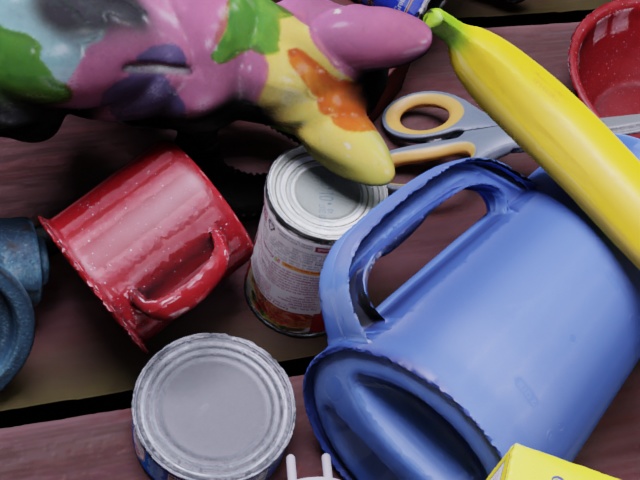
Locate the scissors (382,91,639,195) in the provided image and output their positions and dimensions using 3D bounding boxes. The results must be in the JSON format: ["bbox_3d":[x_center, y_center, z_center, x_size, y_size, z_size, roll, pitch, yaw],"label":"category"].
[{"bbox_3d":[0.126,-0.078,0.690,0.202,0.016,0.096,-17,49,2],"label":"scissors"}]

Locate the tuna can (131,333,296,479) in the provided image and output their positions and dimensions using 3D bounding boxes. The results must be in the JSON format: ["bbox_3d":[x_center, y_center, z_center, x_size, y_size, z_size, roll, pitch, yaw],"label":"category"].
[{"bbox_3d":[-0.057,0.095,0.567,0.086,0.034,0.086,5,56,-8],"label":"tuna can"}]

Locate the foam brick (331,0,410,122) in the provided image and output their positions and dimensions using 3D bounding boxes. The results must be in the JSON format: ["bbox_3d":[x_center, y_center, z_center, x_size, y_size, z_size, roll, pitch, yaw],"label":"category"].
[{"bbox_3d":[0.016,-0.122,0.714,0.078,0.051,0.053,32,56,11],"label":"foam brick"}]

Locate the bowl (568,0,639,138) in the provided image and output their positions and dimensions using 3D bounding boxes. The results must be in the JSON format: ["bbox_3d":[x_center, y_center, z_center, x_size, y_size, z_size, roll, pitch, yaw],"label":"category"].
[{"bbox_3d":[0.240,-0.092,0.735,0.162,0.055,0.162,5,56,-8],"label":"bowl"}]

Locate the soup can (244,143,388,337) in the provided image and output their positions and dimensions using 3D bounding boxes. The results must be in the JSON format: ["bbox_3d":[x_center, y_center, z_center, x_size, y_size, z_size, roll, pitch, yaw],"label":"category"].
[{"bbox_3d":[-0.004,0.001,0.597,0.068,0.102,0.068,5,56,-7],"label":"soup can"}]

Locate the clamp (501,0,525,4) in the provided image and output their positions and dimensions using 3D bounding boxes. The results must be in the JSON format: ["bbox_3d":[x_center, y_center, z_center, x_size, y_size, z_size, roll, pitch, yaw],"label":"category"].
[{"bbox_3d":[0.076,-0.219,0.798,0.171,0.039,0.120,-13,61,-10],"label":"clamp"}]

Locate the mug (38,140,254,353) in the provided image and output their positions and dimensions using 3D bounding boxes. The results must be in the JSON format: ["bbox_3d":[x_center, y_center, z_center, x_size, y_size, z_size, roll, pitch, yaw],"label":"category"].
[{"bbox_3d":[-0.085,0.004,0.564,0.081,0.093,0.117,-38,31,-9],"label":"mug"}]

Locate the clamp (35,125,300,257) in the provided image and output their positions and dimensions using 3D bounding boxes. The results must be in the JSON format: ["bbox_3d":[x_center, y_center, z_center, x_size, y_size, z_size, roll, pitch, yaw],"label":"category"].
[{"bbox_3d":[-0.082,-0.052,0.644,0.209,0.036,0.164,13,81,-15],"label":"clamp"}]

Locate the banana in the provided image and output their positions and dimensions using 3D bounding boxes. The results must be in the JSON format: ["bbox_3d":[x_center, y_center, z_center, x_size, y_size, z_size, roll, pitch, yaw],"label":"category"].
[{"bbox_3d":[0.127,-0.041,0.536,0.198,0.037,0.069,46,31,9],"label":"banana"}]

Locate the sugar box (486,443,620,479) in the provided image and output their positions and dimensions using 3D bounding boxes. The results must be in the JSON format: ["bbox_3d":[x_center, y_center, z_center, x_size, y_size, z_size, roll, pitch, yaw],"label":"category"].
[{"bbox_3d":[0.097,0.155,0.470,0.093,0.176,0.048,20,57,1],"label":"sugar box"}]

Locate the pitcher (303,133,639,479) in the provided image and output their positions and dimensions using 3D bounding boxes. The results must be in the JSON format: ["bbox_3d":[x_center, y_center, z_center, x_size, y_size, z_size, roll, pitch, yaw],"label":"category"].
[{"bbox_3d":[0.108,0.035,0.578,0.145,0.149,0.242,32,53,23],"label":"pitcher"}]

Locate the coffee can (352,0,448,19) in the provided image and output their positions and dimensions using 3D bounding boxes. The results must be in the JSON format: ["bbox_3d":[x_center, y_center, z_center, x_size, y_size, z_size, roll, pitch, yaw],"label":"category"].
[{"bbox_3d":[0.032,-0.215,0.720,0.140,0.103,0.102,33,57,5],"label":"coffee can"}]
